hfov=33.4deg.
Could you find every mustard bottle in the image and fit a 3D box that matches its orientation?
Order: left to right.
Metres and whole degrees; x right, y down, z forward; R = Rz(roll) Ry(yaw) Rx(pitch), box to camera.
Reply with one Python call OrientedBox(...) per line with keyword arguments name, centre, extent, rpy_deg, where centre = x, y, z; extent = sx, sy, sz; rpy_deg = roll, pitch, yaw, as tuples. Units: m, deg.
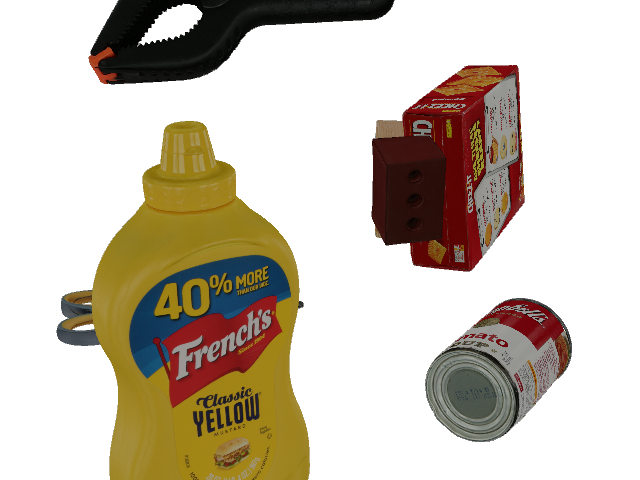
OrientedBox(name="mustard bottle", centre=(-0.055, 0.040, 0.492), extent=(0.096, 0.192, 0.058), rpy_deg=(-12, 22, -26))

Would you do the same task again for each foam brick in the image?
OrientedBox(name="foam brick", centre=(0.074, -0.044, 0.908), extent=(0.053, 0.078, 0.051), rpy_deg=(-6, 29, -9))

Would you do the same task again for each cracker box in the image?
OrientedBox(name="cracker box", centre=(0.154, -0.083, 1.124), extent=(0.072, 0.164, 0.213), rpy_deg=(4, 22, 25))

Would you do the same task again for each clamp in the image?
OrientedBox(name="clamp", centre=(-0.064, -0.169, 0.752), extent=(0.210, 0.165, 0.036), rpy_deg=(-40, -20, -8))

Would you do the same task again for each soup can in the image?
OrientedBox(name="soup can", centre=(0.123, 0.088, 0.732), extent=(0.069, 0.068, 0.102), rpy_deg=(0, 16, 33))

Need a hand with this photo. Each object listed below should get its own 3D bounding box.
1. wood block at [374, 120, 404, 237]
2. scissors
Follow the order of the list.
OrientedBox(name="wood block", centre=(0.122, -0.088, 1.497), extent=(0.091, 0.090, 0.206), rpy_deg=(3, 29, 0))
OrientedBox(name="scissors", centre=(-0.122, 0.063, 0.857), extent=(0.202, 0.016, 0.096), rpy_deg=(3, 22, 15))
